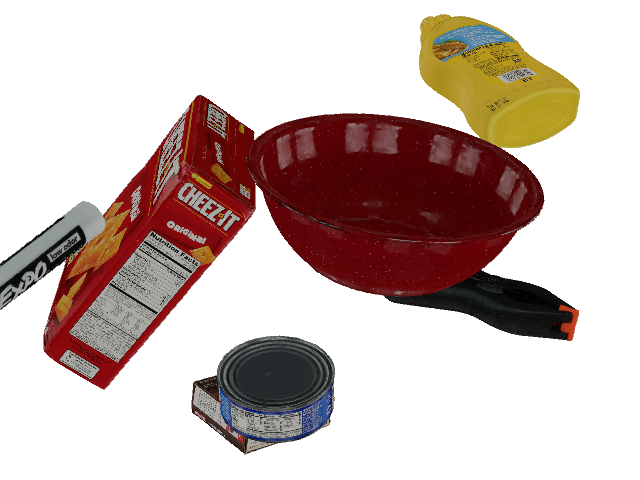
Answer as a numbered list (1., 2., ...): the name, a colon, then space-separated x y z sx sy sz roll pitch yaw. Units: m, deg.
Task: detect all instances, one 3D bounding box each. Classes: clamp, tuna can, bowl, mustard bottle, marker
1. clamp: 0.152 0.047 0.977 0.171 0.039 0.120 17 29 15
2. tuna can: -0.032 0.108 0.778 0.086 0.034 0.086 -1 31 0
3. bowl: 0.037 -0.015 0.588 0.162 0.055 0.162 6 27 -3
4. mustard bottle: 0.146 -0.159 0.985 0.096 0.058 0.192 -19 43 -17
5. marker: -0.151 0.020 0.516 0.020 0.020 0.121 0 32 41

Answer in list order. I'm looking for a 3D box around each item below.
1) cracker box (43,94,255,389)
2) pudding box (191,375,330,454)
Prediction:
1. cracker box: -0.145 -0.003 0.914 0.072 0.214 0.164 34 21 -20
2. pudding box: -0.057 0.161 1.049 0.113 0.039 0.090 -13 29 -41
